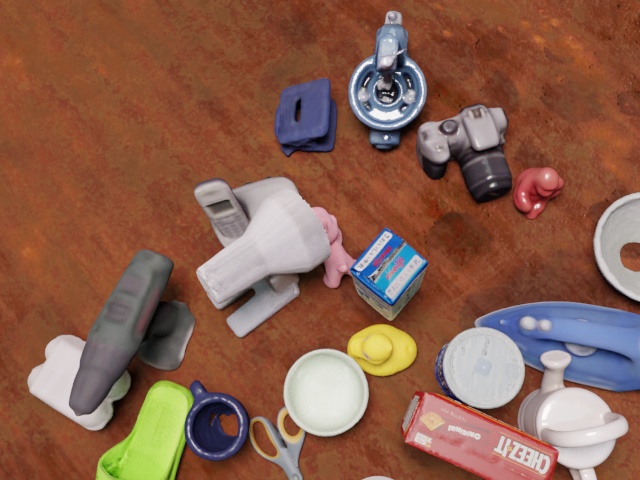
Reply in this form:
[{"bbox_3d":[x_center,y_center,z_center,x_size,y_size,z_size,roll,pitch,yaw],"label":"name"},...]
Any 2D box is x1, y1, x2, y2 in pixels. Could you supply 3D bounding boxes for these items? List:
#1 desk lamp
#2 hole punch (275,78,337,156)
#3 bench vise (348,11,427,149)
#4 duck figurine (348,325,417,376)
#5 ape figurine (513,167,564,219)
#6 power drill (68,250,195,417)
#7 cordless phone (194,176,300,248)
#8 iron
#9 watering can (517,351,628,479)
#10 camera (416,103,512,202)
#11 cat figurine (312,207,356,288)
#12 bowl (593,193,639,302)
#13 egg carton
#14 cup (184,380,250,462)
[{"bbox_3d":[-0.083,0.039,0.828,0.203,0.214,0.118,-39,75,-4],"label":"desk lamp"},{"bbox_3d":[-0.026,-0.204,0.947,0.101,0.091,0.109,1,76,6],"label":"hole punch"},{"bbox_3d":[0.095,-0.271,0.885,0.121,0.220,0.207,-13,75,3],"label":"bench vise"},{"bbox_3d":[0.091,0.161,0.845,0.104,0.086,0.077,1,76,6],"label":"duck figurine"},{"bbox_3d":[0.338,-0.082,0.878,0.078,0.092,0.076,-13,75,3],"label":"ape figurine"},{"bbox_3d":[-0.258,0.136,0.824,0.075,0.208,0.230,14,78,10],"label":"power drill"},{"bbox_3d":[-0.105,-0.055,0.869,0.147,0.185,0.094,-21,74,1],"label":"cordless phone"},{"bbox_3d":[0.354,0.135,0.795,0.258,0.141,0.119,10,77,8],"label":"iron"},{"bbox_3d":[0.324,0.236,0.745,0.101,0.194,0.172,-34,75,-3],"label":"watering can"},{"bbox_3d":[0.236,-0.131,0.896,0.143,0.101,0.137,-16,75,2],"label":"camera"},{"bbox_3d":[0.008,0.003,0.877,0.067,0.118,0.127,-32,75,-2],"label":"cat figurine"},{"bbox_3d":[0.480,0.019,0.846,0.167,0.075,0.167,-1,76,6],"label":"bowl"},{"bbox_3d":[-0.371,0.218,0.887,0.150,0.069,0.107,26,80,12],"label":"egg carton"},{"bbox_3d":[-0.148,0.260,0.840,0.092,0.095,0.117,-33,75,-3],"label":"cup"}]
